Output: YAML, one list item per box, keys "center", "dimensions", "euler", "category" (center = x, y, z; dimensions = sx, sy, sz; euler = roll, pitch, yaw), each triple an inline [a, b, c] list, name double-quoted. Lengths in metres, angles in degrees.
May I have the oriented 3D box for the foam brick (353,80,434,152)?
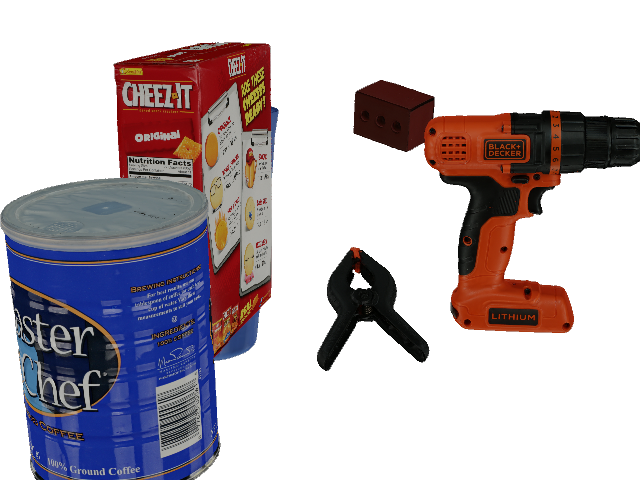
- center: [0.082, -0.141, 1.200]
  dimensions: [0.078, 0.053, 0.051]
  euler: [23, 37, 33]
  category: "foam brick"

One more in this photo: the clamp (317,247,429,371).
- center: [0.060, 0.077, 1.194]
  dimensions: [0.120, 0.171, 0.039]
  euler: [5, -43, -2]
  category: "clamp"

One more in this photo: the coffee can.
- center: [-0.106, 0.048, 0.556]
  dimensions: [0.103, 0.140, 0.103]
  euler: [-1, 19, 0]
  category: "coffee can"

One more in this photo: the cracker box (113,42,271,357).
- center: [-0.091, -0.035, 0.804]
  dimensions: [0.072, 0.214, 0.164]
  euler: [3, 15, 14]
  category: "cracker box"

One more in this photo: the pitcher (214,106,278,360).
- center: [-0.105, -0.016, 1.029]
  dimensions: [0.149, 0.243, 0.145]
  euler: [-2, 14, -19]
  category: "pitcher"

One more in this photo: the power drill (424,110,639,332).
- center: [0.180, -0.017, 0.902]
  dimensions: [0.184, 0.188, 0.057]
  euler: [1, 17, 10]
  category: "power drill"
